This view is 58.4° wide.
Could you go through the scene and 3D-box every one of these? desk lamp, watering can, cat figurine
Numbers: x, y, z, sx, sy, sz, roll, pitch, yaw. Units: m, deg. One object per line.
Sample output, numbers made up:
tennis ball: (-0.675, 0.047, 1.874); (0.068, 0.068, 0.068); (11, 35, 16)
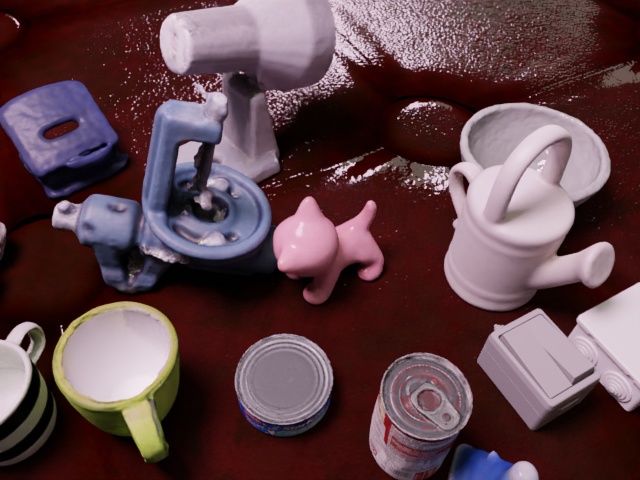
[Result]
desk lamp: (-0.088, -0.168, 0.635); (0.204, 0.214, 0.117); (-34, 59, -26)
watering can: (0.192, -0.021, 0.540); (0.172, 0.194, 0.101); (27, 55, 19)
cat figurine: (0.005, 0.002, 0.562); (0.128, 0.118, 0.067); (-26, 56, -21)

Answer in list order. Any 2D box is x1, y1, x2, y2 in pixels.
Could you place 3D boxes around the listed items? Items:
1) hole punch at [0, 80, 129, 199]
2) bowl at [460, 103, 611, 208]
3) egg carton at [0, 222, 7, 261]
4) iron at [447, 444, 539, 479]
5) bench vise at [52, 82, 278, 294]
hole punch: (-0.295, -0.120, 0.666); (0.109, 0.091, 0.101); (-33, 59, -26)
bowl: (0.240, -0.082, 0.668); (0.167, 0.075, 0.167); (1, 51, -1)
egg carton: (-0.395, 0.015, 0.565); (0.150, 0.069, 0.107); (-1, 51, -4)
iron: (0.149, 0.234, 0.362); (0.119, 0.141, 0.258); (-9, 52, -10)
bench vise: (-0.138, -0.031, 0.517); (0.208, 0.220, 0.121); (-16, 53, -15)
